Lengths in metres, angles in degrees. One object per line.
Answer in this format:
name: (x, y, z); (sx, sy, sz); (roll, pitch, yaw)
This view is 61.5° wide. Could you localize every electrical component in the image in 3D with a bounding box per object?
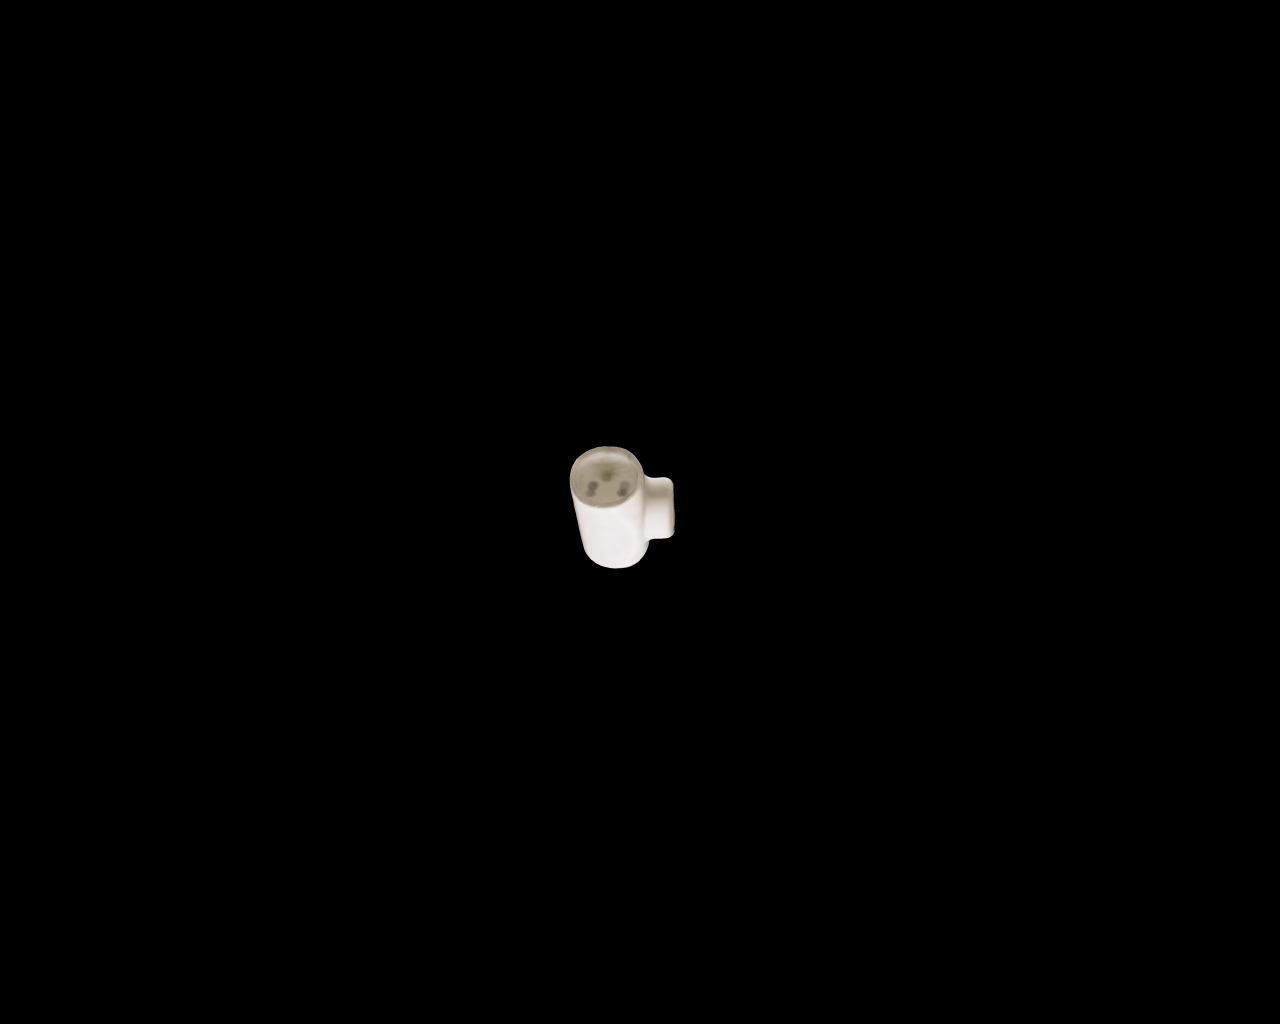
electrical component: (0.001, -0.003, 0.650); (0.079, 0.044, 0.077); (-2, -31, 3)
